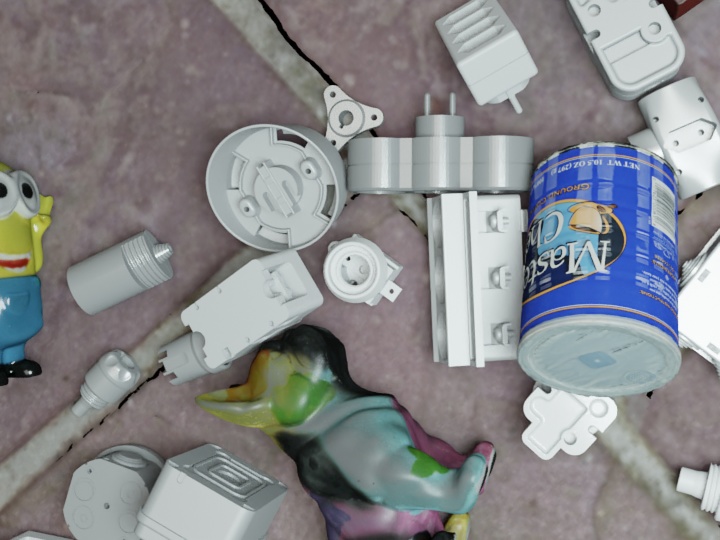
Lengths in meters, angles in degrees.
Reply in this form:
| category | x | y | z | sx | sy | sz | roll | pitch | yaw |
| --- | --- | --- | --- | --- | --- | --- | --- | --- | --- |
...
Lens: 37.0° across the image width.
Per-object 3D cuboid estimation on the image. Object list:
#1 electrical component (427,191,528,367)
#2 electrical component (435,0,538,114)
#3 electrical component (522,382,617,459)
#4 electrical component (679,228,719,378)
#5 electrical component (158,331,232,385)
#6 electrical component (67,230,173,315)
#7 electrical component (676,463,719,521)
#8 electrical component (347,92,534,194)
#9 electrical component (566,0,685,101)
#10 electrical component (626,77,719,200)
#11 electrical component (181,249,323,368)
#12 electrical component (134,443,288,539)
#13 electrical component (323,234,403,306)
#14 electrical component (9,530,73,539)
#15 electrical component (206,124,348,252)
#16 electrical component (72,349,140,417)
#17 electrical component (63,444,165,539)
| category | x | y | z | sx | sy | sz | roll | pitch | yaw |
| --- | --- | --- | --- | --- | --- | --- | --- | --- | --- |
| electrical component | 0.087 | 0.006 | 0.783 | 0.063 | 0.079 | 0.121 | -3 | 90 | -10 |
| electrical component | 0.098 | -0.147 | 0.780 | 0.047 | 0.083 | 0.075 | -29 | 123 | 10 |
| electrical component | 0.152 | 0.097 | 0.775 | 0.058 | 0.057 | 0.078 | 42 | 98 | 8 |
| electrical component | 0.269 | 0.026 | 0.755 | 0.100 | 0.048 | 0.099 | 38 | 97 | 9 |
| electrical component | -0.130 | 0.067 | 0.843 | 0.046 | 0.040 | 0.040 | -24 | 86 | 17 |
| electrical component | -0.185 | 0.000 | 0.851 | 0.081 | 0.043 | 0.043 | -25 | 86 | 11 |
| electrical component | 0.257 | 0.156 | 0.762 | 0.062 | 0.048 | 0.048 | 14 | 93 | 18 |
| electrical component | 0.059 | -0.094 | 0.795 | 0.138 | 0.052 | 0.073 | 1 | 91 | 12 |
| electrical component | 0.187 | -0.172 | 0.764 | 0.054 | 0.059 | 0.095 | -27 | 85 | 11 |
| electrical component | 0.216 | -0.086 | 0.767 | 0.079 | 0.043 | 0.077 | -23 | 86 | 12 |
| electrical component | -0.079 | 0.028 | 0.807 | 0.089 | 0.056 | 0.050 | -34 | 83 | 31 |
| electrical component | -0.109 | 0.178 | 0.802 | 0.078 | 0.113 | 0.057 | 28 | 93 | 10 |
| electrical component | 0.000 | 0.000 | 0.806 | 0.066 | 0.055 | 0.048 | 36 | 97 | 9 |
| electrical component | -0.215 | 0.268 | 0.851 | 0.150 | 0.062 | 0.089 | 8 | 92 | 12 |
| electrical component | -0.060 | -0.063 | 0.810 | 0.099 | 0.064 | 0.099 | 4 | 104 | 15 |
| electrical component | -0.207 | 0.094 | 0.862 | 0.061 | 0.035 | 0.035 | -44 | 82 | 11 |
| electrical component | -0.190 | 0.181 | 0.850 | 0.080 | 0.051 | 0.080 | 0 | 91 | 12 |
